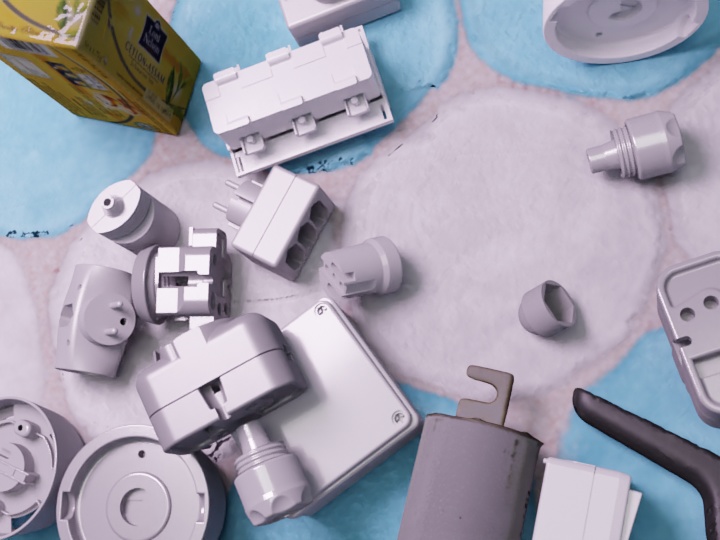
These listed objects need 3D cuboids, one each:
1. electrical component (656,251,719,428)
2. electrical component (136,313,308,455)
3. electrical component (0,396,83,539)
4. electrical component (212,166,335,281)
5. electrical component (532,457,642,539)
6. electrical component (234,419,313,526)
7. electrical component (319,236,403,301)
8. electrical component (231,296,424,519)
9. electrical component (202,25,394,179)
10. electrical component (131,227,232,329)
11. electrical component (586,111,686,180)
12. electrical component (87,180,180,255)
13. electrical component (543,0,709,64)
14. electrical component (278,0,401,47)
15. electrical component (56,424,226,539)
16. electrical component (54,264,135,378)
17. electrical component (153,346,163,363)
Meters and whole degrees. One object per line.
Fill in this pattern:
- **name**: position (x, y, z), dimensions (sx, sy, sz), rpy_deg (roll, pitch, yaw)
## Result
- **electrical component**: position (0.219, 0.044, 0.654), dimensions (0.054, 0.059, 0.095), rpy_deg (-19, 66, 9)
- **electrical component**: position (-0.090, 0.070, 0.687), dimensions (0.095, 0.053, 0.059), rpy_deg (-29, 74, 5)
- **electrical component**: position (-0.246, 0.140, 0.761), dimensions (0.099, 0.064, 0.099), rpy_deg (-3, 77, 12)
- **electrical component**: position (-0.070, -0.040, 0.773), dimensions (0.077, 0.047, 0.065), rpy_deg (26, 83, 18)
- **electrical component**: position (0.138, 0.170, 0.671), dimensions (0.061, 0.061, 0.096), rpy_deg (10, 80, 14)
- **electrical component**: position (-0.059, 0.125, 0.674), dimensions (0.043, 0.043, 0.062), rpy_deg (-27, 72, 5)
- **electrical component**: position (0.000, 0.000, 0.742), dimensions (0.046, 0.040, 0.040), rpy_deg (-13, 71, -29)
- **electrical component**: position (-0.030, 0.094, 0.728), dimensions (0.109, 0.056, 0.108), rpy_deg (-37, 73, 2)
- **electrical component**: position (-0.047, -0.126, 0.779), dimensions (0.121, 0.063, 0.078), rpy_deg (-19, 74, 7)
- **electrical component**: position (-0.127, 0.010, 0.768), dimensions (0.057, 0.058, 0.078), rpy_deg (-1, 81, 10)
- **electrical component**: position (0.186, -0.081, 0.728), dimensions (0.062, 0.043, 0.043), rpy_deg (-14, 75, 10)
- **electrical component**: position (-0.165, -0.038, 0.775), dimensions (0.043, 0.081, 0.043), rpy_deg (-3, 77, 12)
- **electrical component**: position (0.175, -0.193, 0.725), dimensions (0.108, 0.108, 0.060), rpy_deg (-6, 70, 11)
- **electrical component**: position (-0.021, -0.211, 0.786), dimensions (0.083, 0.075, 0.047), rpy_deg (-20, 74, 7)
- **electrical component**: position (-0.144, 0.162, 0.735), dimensions (0.108, 0.060, 0.108), rpy_deg (-3, 77, 12)
- **electrical component**: position (-0.184, 0.036, 0.768), dimensions (0.043, 0.079, 0.077), rpy_deg (14, 78, -28)
- **electrical component**: position (-0.126, 0.078, 0.763), dimensions (0.040, 0.040, 0.046), rpy_deg (-17, 68, 8)
